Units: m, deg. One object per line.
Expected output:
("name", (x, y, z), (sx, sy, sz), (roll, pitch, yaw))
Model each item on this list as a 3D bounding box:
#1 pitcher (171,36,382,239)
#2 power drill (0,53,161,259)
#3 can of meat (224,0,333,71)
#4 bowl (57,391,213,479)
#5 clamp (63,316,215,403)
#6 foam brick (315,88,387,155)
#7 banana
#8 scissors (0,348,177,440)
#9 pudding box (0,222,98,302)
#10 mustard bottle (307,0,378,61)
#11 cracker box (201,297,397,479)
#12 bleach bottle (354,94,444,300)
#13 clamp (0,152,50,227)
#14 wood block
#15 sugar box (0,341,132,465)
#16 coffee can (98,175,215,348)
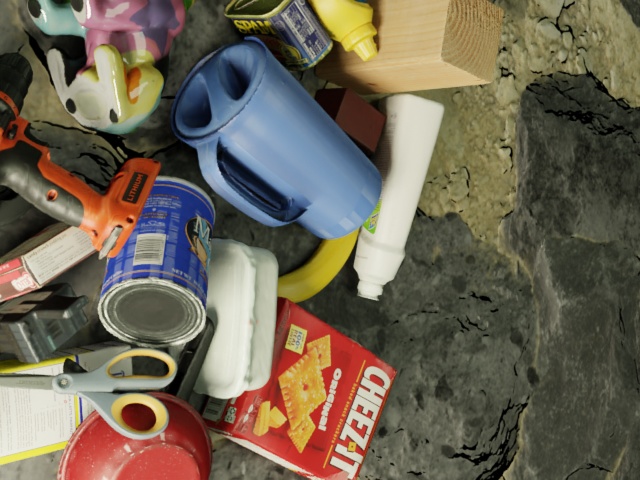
("pitcher", (-0.041, -0.093, 1.176), (0.149, 0.145, 0.242), (-49, 129, 2))
("power drill", (-0.245, -0.077, 0.977), (0.187, 0.057, 0.184), (26, 46, -13))
("can of meat", (-0.045, -0.236, 1.182), (0.057, 0.102, 0.084), (-50, 125, -19))
("bowl", (-0.169, 0.231, 1.035), (0.161, 0.055, 0.162), (-7, 105, -28))
("clamp", (-0.177, 0.189, 1.075), (0.164, 0.036, 0.210), (-8, 103, -34))
("foam brick", (0.032, -0.143, 1.287), (0.078, 0.053, 0.051), (31, 73, -37))
("banana", (-0.003, 0.019, 1.276), (0.197, 0.037, 0.069), (-41, 114, -33))
("scissors", (-0.226, 0.150, 0.987), (0.201, 0.016, 0.096), (-10, 70, -23))
("pudding box", (-0.256, 0.014, 1.005), (0.113, 0.090, 0.039), (-42, 109, -45))
("mustard bottle", (0.008, -0.287, 1.201), (0.191, 0.058, 0.096), (59, 20, 2))
("cracker box", (-0.019, 0.181, 1.246), (0.213, 0.072, 0.164), (36, 70, -38))
("bleach bottle", (0.086, -0.051, 1.322), (0.068, 0.103, 0.251), (14, 89, -16))
("clamp", (-0.319, -0.027, 0.994), (0.171, 0.039, 0.120), (-34, 130, -37))
("wood block", (0.099, -0.228, 1.239), (0.090, 0.207, 0.090), (15, 82, -41))
("sugar box", (-0.267, 0.158, 1.045), (0.175, 0.048, 0.093), (-7, 97, -45))
("coffee can", (-0.159, 0.020, 1.055), (0.102, 0.103, 0.140), (41, 33, -35))
